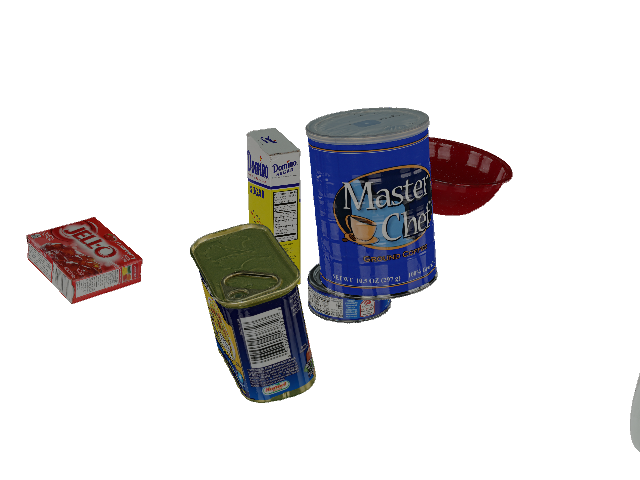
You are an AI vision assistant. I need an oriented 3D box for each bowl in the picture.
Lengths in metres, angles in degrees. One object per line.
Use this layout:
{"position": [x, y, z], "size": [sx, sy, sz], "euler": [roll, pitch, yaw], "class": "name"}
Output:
{"position": [0.143, -0.072, 1.267], "size": [0.162, 0.055, 0.162], "euler": [8, 24, -4], "class": "bowl"}

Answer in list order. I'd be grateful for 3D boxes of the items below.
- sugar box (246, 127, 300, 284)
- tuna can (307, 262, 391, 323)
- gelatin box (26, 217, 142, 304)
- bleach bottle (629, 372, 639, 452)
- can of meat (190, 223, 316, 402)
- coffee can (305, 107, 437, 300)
{"position": [-0.057, -0.039, 1.296], "size": [0.048, 0.176, 0.093], "euler": [-11, 26, -18], "class": "sugar box"}
{"position": [0.029, 0.049, 1.086], "size": [0.086, 0.034, 0.086], "euler": [-2, 25, 1], "class": "tuna can"}
{"position": [-0.219, 0.016, 0.988], "size": [0.073, 0.030, 0.089], "euler": [-18, 40, -36], "class": "gelatin box"}
{"position": [0.280, 0.071, 0.722], "size": [0.103, 0.068, 0.250], "euler": [11, 23, 23], "class": "bleach bottle"}
{"position": [-0.044, 0.049, 0.717], "size": [0.057, 0.084, 0.102], "euler": [-17, 29, -13], "class": "can of meat"}
{"position": [0.045, -0.033, 0.905], "size": [0.103, 0.140, 0.103], "euler": [-5, 19, 2], "class": "coffee can"}
